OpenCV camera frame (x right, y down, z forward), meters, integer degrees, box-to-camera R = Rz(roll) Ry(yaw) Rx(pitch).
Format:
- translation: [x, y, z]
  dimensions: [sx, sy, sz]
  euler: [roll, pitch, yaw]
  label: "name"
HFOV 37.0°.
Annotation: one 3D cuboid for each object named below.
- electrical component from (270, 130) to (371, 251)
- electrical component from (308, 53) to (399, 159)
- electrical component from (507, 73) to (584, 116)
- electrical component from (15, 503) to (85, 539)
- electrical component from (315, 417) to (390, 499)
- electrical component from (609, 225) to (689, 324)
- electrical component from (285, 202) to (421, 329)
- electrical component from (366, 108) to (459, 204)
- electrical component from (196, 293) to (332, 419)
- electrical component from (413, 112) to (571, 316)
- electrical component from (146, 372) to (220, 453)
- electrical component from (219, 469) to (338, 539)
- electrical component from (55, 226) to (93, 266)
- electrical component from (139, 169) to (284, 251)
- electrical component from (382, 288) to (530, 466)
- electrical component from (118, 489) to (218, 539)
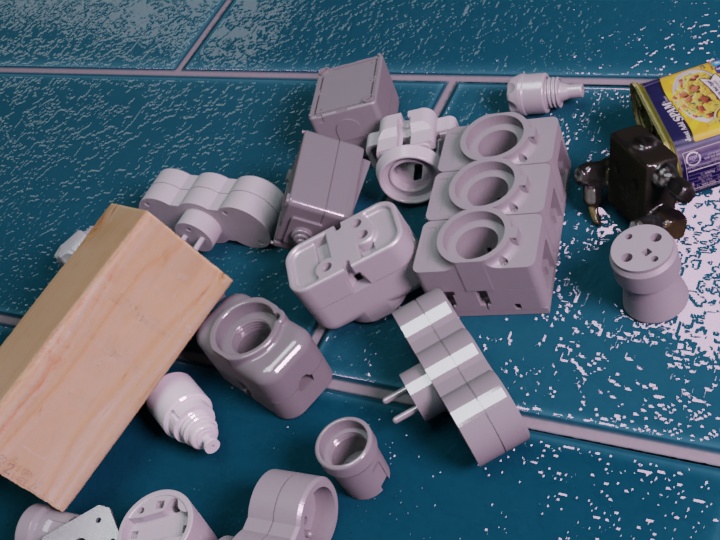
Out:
- translation: [-0.032, -0.054, 0.871]
  dimensions: [0.061, 0.061, 0.096]
  euler: [16, 52, -8]
  label: "electrical component"
- translation: [-0.002, -0.143, 0.955]
  dimensions: [0.062, 0.061, 0.096]
  euler: [-12, 38, 17]
  label: "electrical component"
- translation: [0.155, -0.147, 0.895]
  dimensions: [0.061, 0.035, 0.035]
  euler: [0, 50, 23]
  label: "electrical component"
- translation: [-0.215, 0.189, 0.766]
  dimensions: [0.046, 0.040, 0.040]
  euler: [4, 52, 22]
  label: "electrical component"
- translation: [-0.003, 0.126, 0.714]
  dimensions: [0.040, 0.046, 0.040]
  euler: [-14, 46, 15]
  label: "electrical component"
- translation: [0.194, 0.003, 0.723]
  dimensions: [0.045, 0.055, 0.045]
  euler: [-15, 46, 16]
  label: "electrical component"
- translation: [0.000, 0.000, 0.814]
  dimensions: [0.095, 0.059, 0.053]
  euler: [-27, 40, 11]
  label: "electrical component"
- translation: [0.043, -0.092, 0.884]
  dimensions: [0.078, 0.058, 0.057]
  euler: [-10, 44, 18]
  label: "electrical component"
- translation: [-0.074, 0.060, 0.800]
  dimensions: [0.095, 0.059, 0.053]
  euler: [27, 66, 40]
  label: "electrical component"
- translation: [0.101, -0.044, 0.807]
  dimensions: [0.089, 0.061, 0.150]
  euler: [-3, 49, 24]
  label: "electrical component"
- translation: [-0.127, 0.108, 0.796]
  dimensions: [0.040, 0.040, 0.078]
  euler: [-39, 45, -11]
  label: "electrical component"
- translation: [-0.073, 0.190, 0.685]
  dimensions: [0.074, 0.052, 0.138]
  euler: [3, 52, 28]
  label: "electrical component"
- translation: [-0.239, -0.020, 0.966]
  dimensions: [0.043, 0.043, 0.062]
  euler: [27, 65, 41]
  label: "electrical component"
- translation: [-0.135, -0.041, 0.927]
  dimensions: [0.138, 0.052, 0.073]
  euler: [8, 54, 31]
  label: "electrical component"
- translation: [0.051, 0.078, 0.727]
  dimensions: [0.074, 0.052, 0.138]
  euler: [-29, 44, -1]
  label: "electrical component"
- translation: [-0.127, 0.183, 0.722]
  dimensions: [0.055, 0.047, 0.055]
  euler: [-14, 46, 15]
  label: "electrical component"
